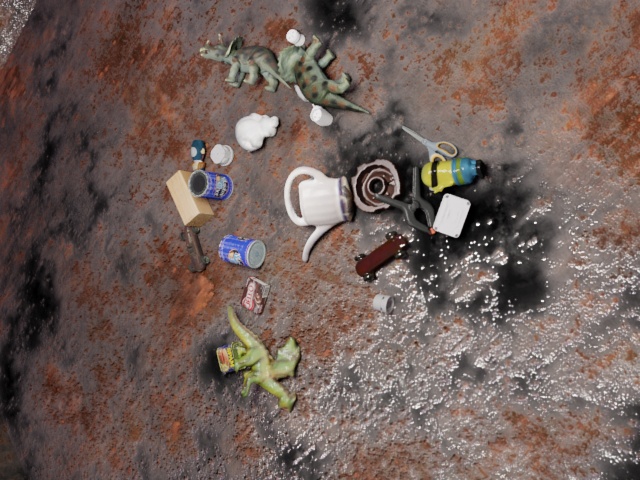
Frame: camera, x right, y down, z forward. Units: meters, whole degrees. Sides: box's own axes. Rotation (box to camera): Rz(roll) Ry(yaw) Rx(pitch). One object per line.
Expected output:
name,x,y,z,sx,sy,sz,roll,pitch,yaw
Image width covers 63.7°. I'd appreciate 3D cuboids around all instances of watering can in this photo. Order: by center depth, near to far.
watering can,0.005,-0.086,1.703,0.224,0.106,0.341,-5,117,11

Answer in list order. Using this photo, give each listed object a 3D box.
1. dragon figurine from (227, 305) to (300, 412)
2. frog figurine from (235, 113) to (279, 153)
dragon figurine,-0.183,0.405,1.807,0.242,0.121,0.413,-16,81,8
frog figurine,-0.228,-0.397,1.871,0.158,0.121,0.140,-15,60,41
